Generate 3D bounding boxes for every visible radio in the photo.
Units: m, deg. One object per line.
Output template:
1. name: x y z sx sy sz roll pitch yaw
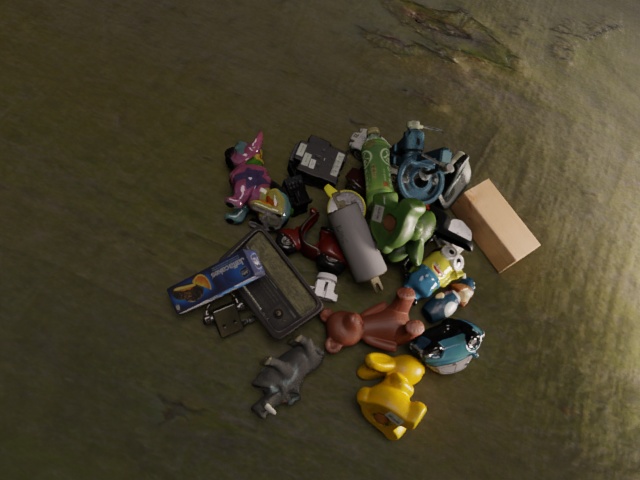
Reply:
1. radio: -0.108 0.096 1.170 0.131 0.073 0.230 -38 78 -4

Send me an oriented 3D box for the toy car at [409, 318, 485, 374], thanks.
1. toy car: 0.283 0.244 1.188 0.162 0.109 0.102 -18 108 -20

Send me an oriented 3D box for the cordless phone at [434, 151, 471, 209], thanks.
1. cordless phone: 0.338 -0.176 1.331 0.089 0.184 0.146 38 66 10

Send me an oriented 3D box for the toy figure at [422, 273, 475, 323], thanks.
1. toy figure: 0.310 0.139 1.262 0.154 0.064 0.058 -31 61 -17

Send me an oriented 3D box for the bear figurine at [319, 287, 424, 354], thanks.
1. bear figurine: 0.106 0.178 1.170 0.196 0.131 0.120 5 53 -15

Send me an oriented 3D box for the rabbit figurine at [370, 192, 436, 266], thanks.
1. rabbit figurine: 0.203 -0.023 1.198 0.170 0.121 0.159 2 96 -45

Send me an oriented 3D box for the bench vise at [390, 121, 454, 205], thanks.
1. bench vise: 0.241 -0.176 1.238 0.129 0.241 0.223 14 87 -15

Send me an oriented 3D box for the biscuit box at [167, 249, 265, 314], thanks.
1. biscuit box: -0.216 0.086 1.119 0.203 0.059 0.063 -27 82 15

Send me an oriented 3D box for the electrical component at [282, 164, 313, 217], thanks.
1. electrical component: -0.065 -0.123 1.288 0.048 0.075 0.119 -22 78 -20

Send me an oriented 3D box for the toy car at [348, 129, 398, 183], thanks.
1. toy car: 0.167 -0.215 1.382 0.202 0.056 0.073 34 65 3

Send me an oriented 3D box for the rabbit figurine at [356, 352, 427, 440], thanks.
1. rabbit figurine: 0.155 0.310 1.146 0.162 0.121 0.173 32 51 13

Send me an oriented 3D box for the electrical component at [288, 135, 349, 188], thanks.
1. electrical component: -0.008 -0.193 1.338 0.134 0.058 0.115 23 63 -1

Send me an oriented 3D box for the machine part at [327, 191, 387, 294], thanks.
1. machine part: 0.082 0.005 1.191 0.079 0.079 0.243 -24 92 -20

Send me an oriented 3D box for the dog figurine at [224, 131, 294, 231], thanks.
1. dog figurine: -0.142 -0.144 1.262 0.192 0.108 0.219 11 63 2

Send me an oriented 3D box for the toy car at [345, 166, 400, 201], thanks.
1. toy car: 0.148 -0.103 1.334 0.202 0.053 0.089 36 60 1

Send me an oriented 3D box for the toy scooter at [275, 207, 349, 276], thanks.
1. toy scooter: -0.003 -0.004 1.252 0.184 0.075 0.135 24 63 4

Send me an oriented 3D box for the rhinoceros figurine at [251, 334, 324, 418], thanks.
1. rhinoceros figurine: -0.074 0.284 1.122 0.190 0.073 0.112 -42 92 -25

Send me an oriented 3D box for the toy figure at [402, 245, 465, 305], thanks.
1. toy figure: 0.258 0.078 1.266 0.180 0.089 0.082 -39 115 -13

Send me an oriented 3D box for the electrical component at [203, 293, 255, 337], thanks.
1. electrical component: -0.201 0.162 1.160 0.102 0.045 0.078 -28 104 -17
